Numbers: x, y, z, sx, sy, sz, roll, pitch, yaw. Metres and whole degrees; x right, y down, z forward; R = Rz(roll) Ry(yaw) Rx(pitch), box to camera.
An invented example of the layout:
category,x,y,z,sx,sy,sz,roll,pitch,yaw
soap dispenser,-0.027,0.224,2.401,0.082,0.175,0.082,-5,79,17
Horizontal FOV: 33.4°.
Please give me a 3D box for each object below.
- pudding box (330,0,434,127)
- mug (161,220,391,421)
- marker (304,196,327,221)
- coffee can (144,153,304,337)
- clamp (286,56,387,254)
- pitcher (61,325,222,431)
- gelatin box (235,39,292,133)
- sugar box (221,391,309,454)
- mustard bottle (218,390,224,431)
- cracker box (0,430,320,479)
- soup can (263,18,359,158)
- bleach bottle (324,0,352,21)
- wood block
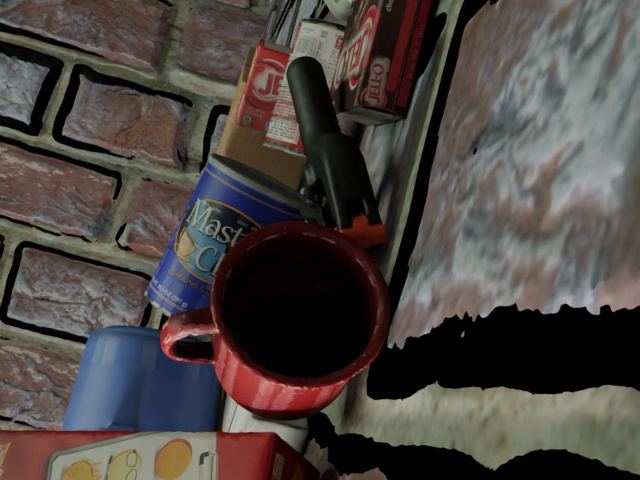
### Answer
category,x,y,z,sx,sy,sz,roll,pitch,yaw
pudding box,0.038,-0.124,0.705,0.113,0.039,0.090,-164,89,-82
mug,-0.027,0.050,0.575,0.082,0.117,0.093,110,150,-62
marker,-0.006,0.001,0.833,0.020,0.020,0.121,114,168,-46
coffee can,-0.082,0.007,0.958,0.140,0.102,0.103,-63,10,7
clamp,0.008,-0.030,0.679,0.171,0.039,0.120,-106,5,-53
pitcher,-0.143,0.188,0.778,0.149,0.144,0.243,-12,63,49
gelatin box,-0.021,-0.124,0.921,0.030,0.089,0.073,-94,21,-67
sugar box,-0.042,0.119,0.768,0.176,0.048,0.093,-101,27,-64
mustard bottle,-0.082,0.164,0.897,0.096,0.058,0.191,139,146,-66
cracker box,-0.117,0.195,0.602,0.072,0.214,0.164,48,-135,-49
soup can,0.002,-0.112,0.821,0.068,0.068,0.102,-140,67,-81
bleach bottle,0.029,-0.226,0.805,0.251,0.068,0.102,-162,58,-83
wood block,-0.064,-0.083,1.125,0.090,0.090,0.206,-87,15,-57
